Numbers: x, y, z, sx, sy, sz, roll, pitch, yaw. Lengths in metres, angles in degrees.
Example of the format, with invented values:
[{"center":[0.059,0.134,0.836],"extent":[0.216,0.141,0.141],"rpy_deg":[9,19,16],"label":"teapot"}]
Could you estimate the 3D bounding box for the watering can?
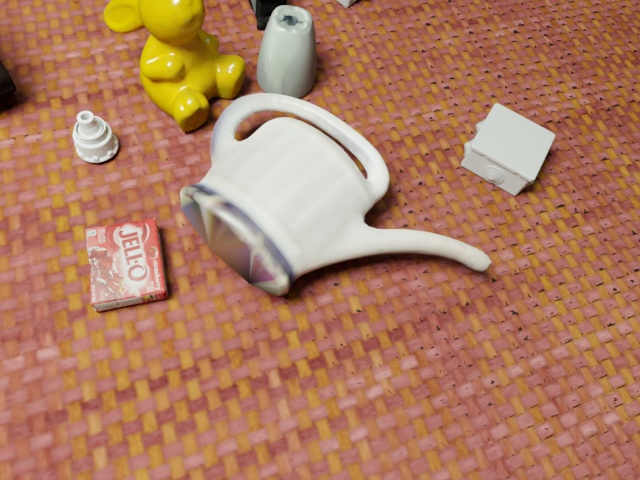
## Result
[{"center":[0.002,-0.028,0.562],"extent":[0.350,0.102,0.227],"rpy_deg":[40,65,12],"label":"watering can"}]
